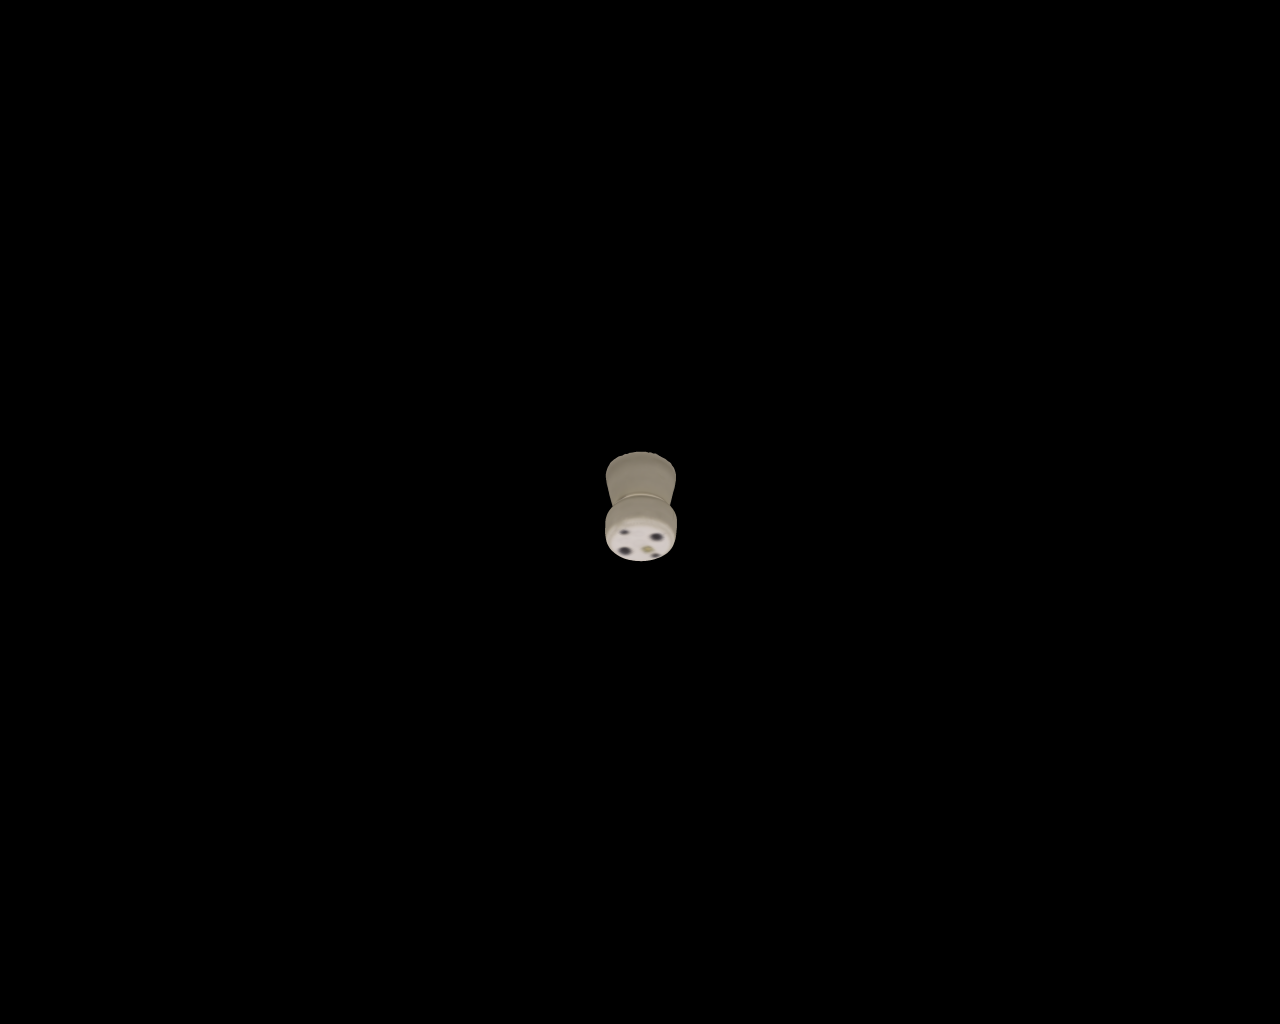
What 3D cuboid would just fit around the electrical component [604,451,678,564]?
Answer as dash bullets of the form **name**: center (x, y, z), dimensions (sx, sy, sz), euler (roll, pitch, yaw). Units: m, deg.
- **electrical component**: center (0.001, -0.003, 0.650), dimensions (0.045, 0.055, 0.044), euler (0, -39, 0)
